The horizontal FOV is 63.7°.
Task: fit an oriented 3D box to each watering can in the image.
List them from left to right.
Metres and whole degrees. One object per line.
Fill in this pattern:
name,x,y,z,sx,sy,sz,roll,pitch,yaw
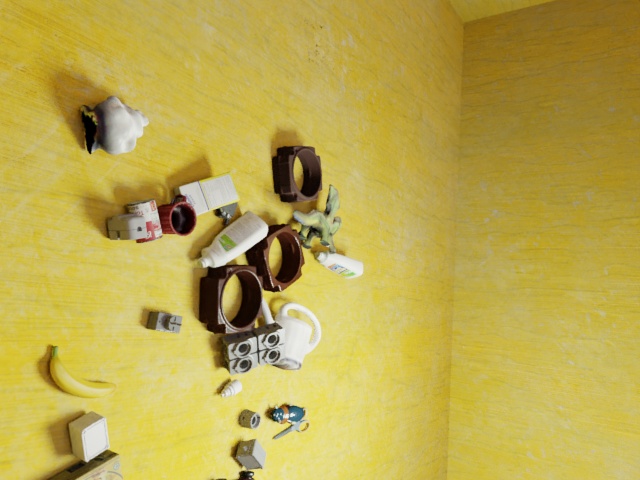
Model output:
watering can,-0.132,0.311,1.735,0.344,0.228,0.103,31,-24,-36

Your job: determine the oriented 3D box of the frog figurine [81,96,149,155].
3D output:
frog figurine,-0.477,-0.277,1.242,0.161,0.138,0.121,-18,-6,-43

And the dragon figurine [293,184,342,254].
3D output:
dragon figurine,0.006,-0.096,1.901,0.122,0.247,0.402,8,-24,19
